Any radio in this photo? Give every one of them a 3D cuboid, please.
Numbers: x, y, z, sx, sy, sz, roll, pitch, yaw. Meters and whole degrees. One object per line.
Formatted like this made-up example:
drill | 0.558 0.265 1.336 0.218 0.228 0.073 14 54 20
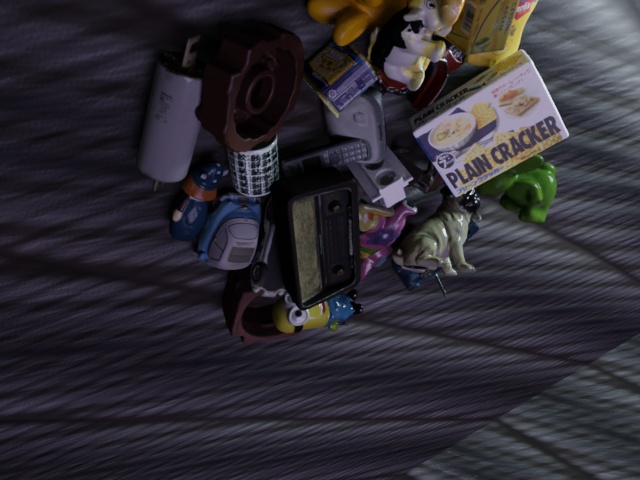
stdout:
radio | -0.002 -0.003 0.910 0.131 0.073 0.229 -20 128 -21

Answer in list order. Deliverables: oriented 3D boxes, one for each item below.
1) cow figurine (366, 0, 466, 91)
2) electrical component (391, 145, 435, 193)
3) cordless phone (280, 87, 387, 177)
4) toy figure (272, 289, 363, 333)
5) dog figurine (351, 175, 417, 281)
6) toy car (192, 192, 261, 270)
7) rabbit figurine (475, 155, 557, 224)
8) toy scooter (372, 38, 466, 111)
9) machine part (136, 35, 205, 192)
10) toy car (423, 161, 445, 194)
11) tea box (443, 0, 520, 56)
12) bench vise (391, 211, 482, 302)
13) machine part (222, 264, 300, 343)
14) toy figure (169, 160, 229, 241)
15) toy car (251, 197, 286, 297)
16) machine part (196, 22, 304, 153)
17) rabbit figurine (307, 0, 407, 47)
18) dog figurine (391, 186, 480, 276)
cow figurine | 0.123 -0.277 0.707 0.098 0.068 0.167 24 157 -3
electrical component | 0.169 -0.134 1.011 0.045 0.102 0.078 -57 175 -5
cordless phone | 0.013 -0.173 0.879 0.184 0.089 0.146 -21 140 -4
toy figure | -0.007 0.141 1.066 0.180 0.082 0.089 -3 132 -32
dog figurine | 0.088 -0.016 1.072 0.191 0.109 0.219 -1 135 -32
toy car | -0.151 -0.002 0.942 0.109 0.103 0.161 4 132 -36
rabbit figurine | 0.421 -0.124 1.156 0.170 0.121 0.159 11 124 -21
toy scooter | 0.151 -0.268 0.868 0.184 0.075 0.135 -9 138 -30
machine part | -0.205 -0.168 0.751 0.079 0.079 0.243 1 133 -32
toy car | 0.247 -0.177 1.037 0.089 0.053 0.202 -22 147 -42
tea box | 0.193 -0.338 0.741 0.068 0.170 0.098 -13 139 -17
bench vise | 0.269 0.023 1.215 0.240 0.129 0.223 -40 143 18
machine part | -0.093 0.116 1.116 0.201 0.087 0.201 -4 136 -27
toy figure | -0.203 -0.068 0.874 0.058 0.064 0.154 28 116 -4
toy car | -0.075 0.006 0.977 0.073 0.056 0.201 11 95 -37
machine part | -0.092 -0.210 0.740 0.179 0.056 0.179 -48 159 -25
rabbit figurine | 0.068 -0.334 0.718 0.162 0.122 0.173 -42 158 10
dog figurine | 0.232 -0.032 1.085 0.172 0.190 0.121 9 168 -25
